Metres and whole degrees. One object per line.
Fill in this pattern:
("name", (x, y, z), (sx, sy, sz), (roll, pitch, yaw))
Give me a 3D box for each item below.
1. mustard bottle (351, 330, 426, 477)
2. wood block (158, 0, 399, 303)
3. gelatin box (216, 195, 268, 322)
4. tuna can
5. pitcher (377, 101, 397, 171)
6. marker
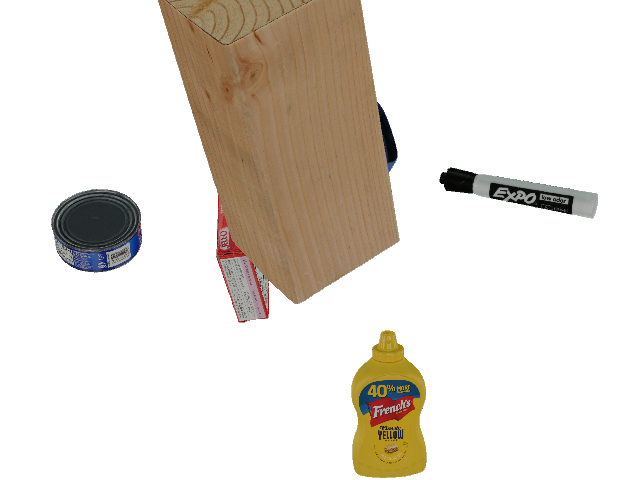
("mustard bottle", (0.088, 0.209, 1.382), (0.096, 0.192, 0.058), (-2, 14, -1))
("wood block", (-0.022, -0.073, 0.671), (0.090, 0.206, 0.090), (-31, 46, -18))
("gelatin box", (-0.065, 0.013, 0.895), (0.030, 0.073, 0.089), (-8, -42, 5))
("tuna can", (-0.218, -0.009, 1.044), (0.086, 0.034, 0.086), (2, 45, -2))
("pitcher", (-0.016, -0.154, 1.084), (0.145, 0.149, 0.243), (-18, 38, 10))
("marker", (0.149, -0.037, 0.812), (0.121, 0.020, 0.020), (13, 5, 24))
